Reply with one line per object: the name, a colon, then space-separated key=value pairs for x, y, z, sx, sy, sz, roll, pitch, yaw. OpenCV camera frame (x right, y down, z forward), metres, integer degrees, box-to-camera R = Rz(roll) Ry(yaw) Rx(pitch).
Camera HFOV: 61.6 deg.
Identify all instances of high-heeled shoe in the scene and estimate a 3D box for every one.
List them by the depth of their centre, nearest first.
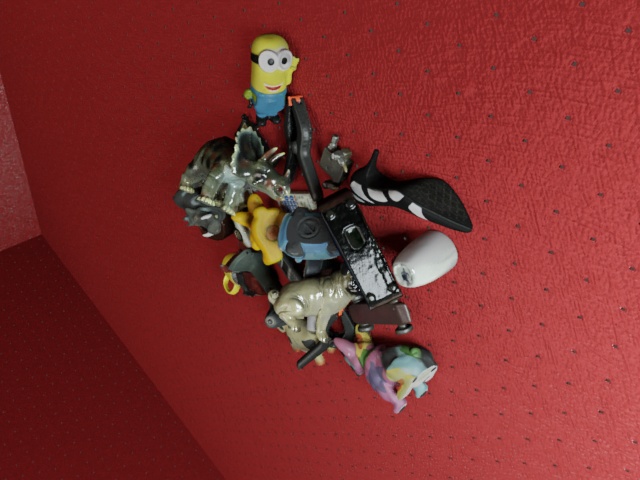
high-heeled shoe: x=0.149 y=-0.057 z=0.949 sx=0.249 sy=0.086 sz=0.145 roll=45 pitch=148 yaw=24

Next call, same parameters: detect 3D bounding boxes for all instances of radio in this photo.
radio: x=0.073 y=0.015 z=1.016 sx=0.229 sy=0.073 sz=0.131 roll=61 pitch=-177 yaw=-3

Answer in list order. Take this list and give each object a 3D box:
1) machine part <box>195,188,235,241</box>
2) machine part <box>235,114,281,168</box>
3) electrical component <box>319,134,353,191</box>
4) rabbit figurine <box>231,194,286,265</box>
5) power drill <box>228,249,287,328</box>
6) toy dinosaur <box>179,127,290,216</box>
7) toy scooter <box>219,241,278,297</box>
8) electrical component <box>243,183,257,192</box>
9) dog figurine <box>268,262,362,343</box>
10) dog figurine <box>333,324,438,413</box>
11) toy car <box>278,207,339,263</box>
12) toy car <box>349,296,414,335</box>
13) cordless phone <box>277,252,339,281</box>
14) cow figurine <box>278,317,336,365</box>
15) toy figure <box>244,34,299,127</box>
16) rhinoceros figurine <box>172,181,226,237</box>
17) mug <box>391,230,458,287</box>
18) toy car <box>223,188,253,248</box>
machine part: x=-0.305 y=-0.083 z=1.509 sx=0.180 sy=0.056 sz=0.179 roll=29 pitch=134 yaw=34
machine part: x=-0.147 y=-0.215 z=1.235 sx=0.139 sy=0.039 sz=0.084 roll=53 pitch=137 yaw=13
electrical component: x=0.030 y=-0.146 z=1.056 sx=0.078 sy=0.045 sz=0.102 roll=47 pitch=143 yaw=15
rabbit figurine: x=-0.133 y=-0.023 z=1.282 sx=0.162 sy=0.122 sz=0.173 roll=41 pitch=173 yaw=-8
power drill: x=-0.123 y=0.115 z=1.293 sx=0.207 sy=0.232 sz=0.086 roll=41 pitch=105 yaw=16
toy dinosaur: x=-0.221 y=-0.170 z=1.220 sx=0.131 sy=0.192 sz=0.405 roll=28 pitch=180 yaw=-39
toy scooter: x=-0.194 y=0.080 z=1.421 sx=0.075 sy=0.135 sz=0.183 roll=1 pitch=117 yaw=49
electrical component: x=-0.175 y=-0.159 z=1.301 sx=0.094 sy=0.021 sz=0.063 roll=41 pitch=110 yaw=22
dog figurine: x=0.003 y=0.097 z=1.136 sx=0.190 sy=0.172 sz=0.121 roll=-58 pitch=25 yaw=21
dog figurine: x=0.133 y=0.255 z=1.171 sx=0.219 sy=0.108 sz=0.191 roll=40 pitch=141 yaw=30
toy car: x=-0.002 y=-0.003 z=1.152 sx=0.162 sy=0.109 sz=0.102 roll=1 pitch=156 yaw=15
toy car: x=0.130 y=0.152 z=1.143 sx=0.202 sy=0.053 sz=0.089 roll=-15 pitch=92 yaw=58
cordless phone: x=-0.046 y=0.056 z=1.274 sx=0.184 sy=0.089 sz=0.146 roll=45 pitch=144 yaw=36
cow figurine: x=-0.055 y=0.232 z=1.405 sx=0.195 sy=0.085 sz=0.127 roll=19 pitch=135 yaw=46
toy figure: x=-0.105 y=-0.317 z=1.069 sx=0.089 sy=0.082 sz=0.180 roll=40 pitch=143 yaw=23
rhinoceros figurine: x=-0.307 y=-0.082 z=1.377 sx=0.191 sy=0.112 sz=0.073 roll=39 pitch=137 yaw=34
mug: x=0.172 y=0.037 z=0.959 sx=0.110 sy=0.107 sz=0.080 roll=8 pitch=119 yaw=46
toy car: x=-0.195 y=-0.079 z=1.359 sx=0.056 sy=0.073 sz=0.201 roll=5 pitch=119 yaw=54
